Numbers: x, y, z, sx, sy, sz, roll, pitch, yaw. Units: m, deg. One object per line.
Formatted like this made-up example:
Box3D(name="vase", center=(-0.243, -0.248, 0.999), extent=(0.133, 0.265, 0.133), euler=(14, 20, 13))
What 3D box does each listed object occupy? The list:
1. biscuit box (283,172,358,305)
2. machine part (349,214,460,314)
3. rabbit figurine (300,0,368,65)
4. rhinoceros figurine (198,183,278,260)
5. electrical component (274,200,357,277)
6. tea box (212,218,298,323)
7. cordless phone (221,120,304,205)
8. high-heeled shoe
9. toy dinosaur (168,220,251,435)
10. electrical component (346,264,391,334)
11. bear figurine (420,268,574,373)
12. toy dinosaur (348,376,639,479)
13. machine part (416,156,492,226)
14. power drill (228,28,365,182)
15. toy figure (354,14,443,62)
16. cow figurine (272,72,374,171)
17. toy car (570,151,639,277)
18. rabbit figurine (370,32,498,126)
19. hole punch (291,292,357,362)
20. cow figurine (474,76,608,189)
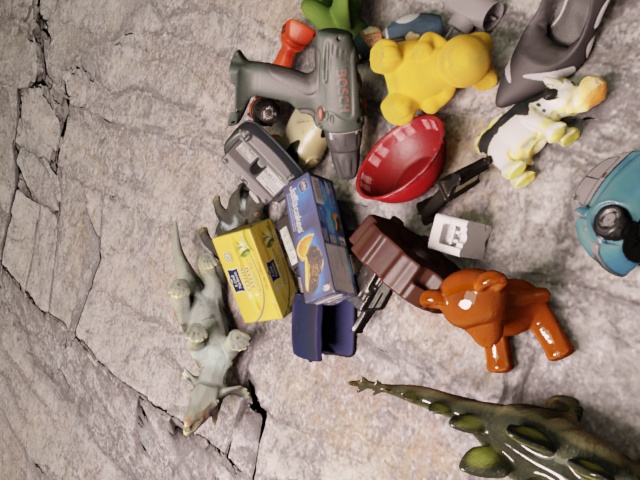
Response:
Box3D(name="biscuit box", center=(-0.002, -0.003, 0.839), extent=(0.063, 0.059, 0.202), euler=(-28, 64, 35))
Box3D(name="machine part", center=(0.128, 0.030, 0.753), extent=(0.179, 0.179, 0.056), euler=(46, 111, 31))
Box3D(name="rabbit figurine", center=(0.046, -0.379, 0.882), extent=(0.121, 0.159, 0.170), euler=(-13, 93, 26))
Box3D(name="rhinoceros figurine", center=(-0.156, -0.040, 1.036), extent=(0.112, 0.073, 0.190), euler=(49, 115, 31))
Box3D(name="electrical component", center=(-0.002, -0.011, 0.925), extent=(0.134, 0.058, 0.115), euler=(-31, 70, 31))
Box3D(name="tea box", center=(-0.111, 0.056, 0.958), extent=(0.098, 0.068, 0.169), euler=(-15, 101, 36))
Box3D(name="cordless phone", center=(-0.103, -0.139, 0.969), extent=(0.089, 0.184, 0.146), euler=(-44, 102, 3))
Box3D(name="high-heeled shoe", center=(0.294, -0.280, 0.668), extent=(0.248, 0.145, 0.086), euler=(-52, 57, 19))
Box3D(name="toy dinosaur", center=(-0.225, 0.165, 1.040), extent=(0.192, 0.131, 0.405), euler=(109, 149, -46))
Box3D(name="electrical component", center=(0.075, 0.087, 0.848), extent=(0.048, 0.075, 0.119), euler=(40, 113, 33))
Box3D(name="bear figurine", center=(0.218, 0.099, 0.659), extent=(0.120, 0.195, 0.132), euler=(-24, 73, 30))
Box3D(name="toy dinosaur", center=(0.259, 0.241, 0.613), extent=(0.472, 0.198, 0.105), euler=(12, 90, 36))
Box3D(name="machine part", center=(0.181, -0.068, 0.760), extent=(0.039, 0.084, 0.139), euler=(50, 152, 7))
Box3D(name="power drill", center=(-0.035, -0.202, 0.818), extent=(0.207, 0.086, 0.231), euler=(8, 120, 8))
Box3D(name="toy figure", center=(0.113, -0.312, 0.839), extent=(0.155, 0.064, 0.057), euler=(-8, 87, 11))
Box3D(name="cow figurine", center=(0.006, -0.207, 0.920), extent=(0.127, 0.085, 0.194), euler=(47, 117, 28))
Box3D(name="toy car", center=(0.353, -0.047, 0.630), extent=(0.161, 0.109, 0.103), euler=(-59, 38, 7))
Box3D(name="rabbit figurine", center=(0.176, -0.233, 0.748), extent=(0.173, 0.162, 0.121), euler=(-172, 71, -67))
Box3D(name="hole punch", center=(-0.009, 0.142, 0.898), extent=(0.116, 0.092, 0.142), euler=(-3, 88, 41))
Box3D(name="cow figurine", center=(0.289, -0.159, 0.712), extent=(0.167, 0.068, 0.098), euler=(-48, 54, 23))
